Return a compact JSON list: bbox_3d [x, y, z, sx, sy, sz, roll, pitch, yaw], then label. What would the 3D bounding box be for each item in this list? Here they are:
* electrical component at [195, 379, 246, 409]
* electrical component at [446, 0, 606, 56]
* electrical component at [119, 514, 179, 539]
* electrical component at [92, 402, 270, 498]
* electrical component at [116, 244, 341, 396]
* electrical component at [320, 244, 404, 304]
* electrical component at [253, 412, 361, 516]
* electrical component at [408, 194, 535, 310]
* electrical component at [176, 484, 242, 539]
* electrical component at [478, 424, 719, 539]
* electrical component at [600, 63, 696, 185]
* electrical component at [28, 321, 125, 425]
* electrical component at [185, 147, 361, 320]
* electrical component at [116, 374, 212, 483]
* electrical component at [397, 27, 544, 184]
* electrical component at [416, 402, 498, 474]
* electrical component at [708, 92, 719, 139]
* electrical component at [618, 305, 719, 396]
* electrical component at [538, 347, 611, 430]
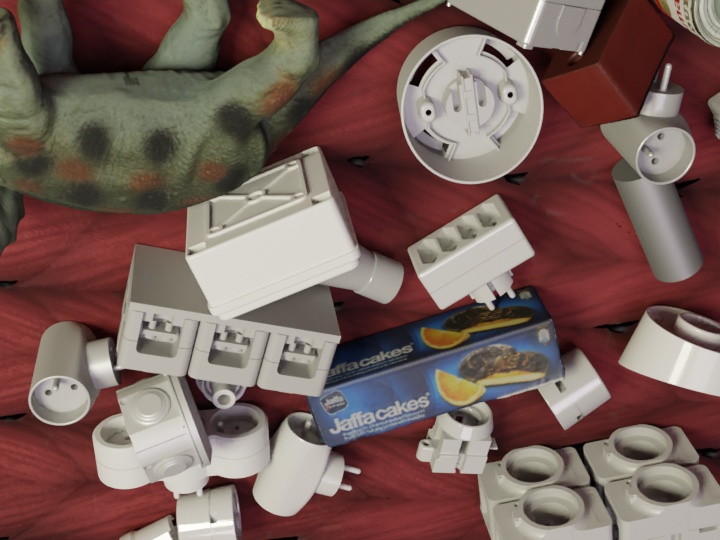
[{"bbox_3d":[-0.106,0.082,0.832,0.043,0.062,0.043,-4,119,-7],"label":"electrical component"},{"bbox_3d":[0.107,-0.189,0.705,0.062,0.096,0.061,-4,123,-41],"label":"electrical component"},{"bbox_3d":[-0.176,0.235,0.918,0.046,0.040,0.040,-28,119,0],"label":"electrical component"},{"bbox_3d":[-0.142,0.155,0.872,0.138,0.052,0.073,-4,119,-7],"label":"electrical component"},{"bbox_3d":[-0.099,0.040,0.794,0.150,0.089,0.061,10,116,-14],"label":"electrical component"},{"bbox_3d":[0.000,0.000,0.817,0.065,0.044,0.044,23,113,-25],"label":"electrical component"},{"bbox_3d":[-0.039,0.166,0.899,0.079,0.044,0.077,18,114,-18],"label":"electrical component"},{"bbox_3d":[0.093,-0.001,0.828,0.083,0.047,0.075,-31,119,8],"label":"electrical component"},{"bbox_3d":[-0.127,0.211,0.904,0.047,0.055,0.055,-7,119,-1],"label":"electrical component"},{"bbox_3d":[0.204,0.198,0.921,0.186,0.105,0.060,-11,119,-3],"label":"electrical component"},{"bbox_3d":[0.208,-0.112,0.768,0.043,0.077,0.079,2,118,-9],"label":"electrical component"},{"bbox_3d":[-0.203,0.072,0.802,0.079,0.077,0.044,-12,119,-3],"label":"electrical component"},{"bbox_3d":[-0.063,-0.028,0.753,0.109,0.108,0.056,-22,117,3],"label":"electrical component"},{"bbox_3d":[-0.144,0.114,0.798,0.051,0.080,0.080,-21,120,-10],"label":"electrical component"},{"bbox_3d":[0.074,-0.118,0.751,0.099,0.064,0.099,-4,119,-7],"label":"electrical component"},{"bbox_3d":[0.085,0.138,0.904,0.066,0.048,0.055,4,125,-11],"label":"electrical component"},{"bbox_3d":[0.321,-0.111,0.804,0.100,0.048,0.099,-34,118,10],"label":"electrical component"},{"bbox_3d":[0.265,0.071,0.869,0.099,0.099,0.064,12,109,-15],"label":"electrical component"},{"bbox_3d":[0.175,0.097,0.891,0.047,0.055,0.055,-33,118,5],"label":"electrical component"}]
